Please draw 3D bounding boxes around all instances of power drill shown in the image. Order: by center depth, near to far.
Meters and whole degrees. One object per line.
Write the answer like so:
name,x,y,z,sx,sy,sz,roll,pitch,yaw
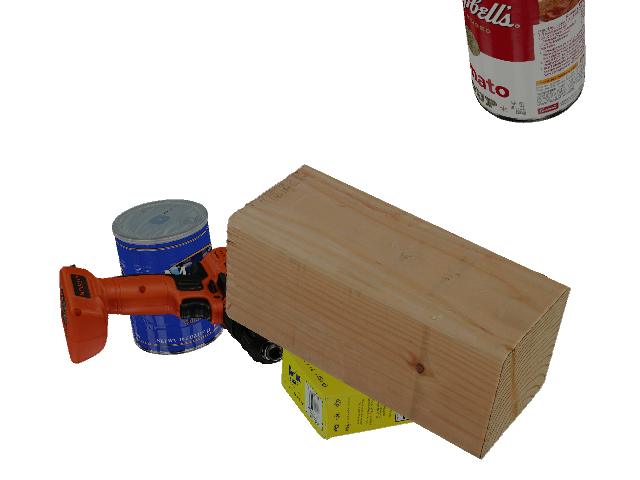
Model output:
power drill,-0.132,0.064,0.949,0.187,0.057,0.185,-3,22,-19

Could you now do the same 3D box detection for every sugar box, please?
sugar box,0.065,0.111,0.890,0.176,0.048,0.093,-10,26,-21

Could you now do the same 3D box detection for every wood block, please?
wood block,0.044,0.042,0.705,0.206,0.091,0.090,27,43,26

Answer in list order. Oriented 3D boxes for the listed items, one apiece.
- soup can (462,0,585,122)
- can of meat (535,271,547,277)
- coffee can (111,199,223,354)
soup can,0.116,-0.125,0.604,0.068,0.068,0.102,0,-37,14
can of meat,0.196,0.083,1.060,0.057,0.084,0.102,8,17,1
coffee can,-0.165,0.039,1.167,0.103,0.140,0.103,-5,25,2
